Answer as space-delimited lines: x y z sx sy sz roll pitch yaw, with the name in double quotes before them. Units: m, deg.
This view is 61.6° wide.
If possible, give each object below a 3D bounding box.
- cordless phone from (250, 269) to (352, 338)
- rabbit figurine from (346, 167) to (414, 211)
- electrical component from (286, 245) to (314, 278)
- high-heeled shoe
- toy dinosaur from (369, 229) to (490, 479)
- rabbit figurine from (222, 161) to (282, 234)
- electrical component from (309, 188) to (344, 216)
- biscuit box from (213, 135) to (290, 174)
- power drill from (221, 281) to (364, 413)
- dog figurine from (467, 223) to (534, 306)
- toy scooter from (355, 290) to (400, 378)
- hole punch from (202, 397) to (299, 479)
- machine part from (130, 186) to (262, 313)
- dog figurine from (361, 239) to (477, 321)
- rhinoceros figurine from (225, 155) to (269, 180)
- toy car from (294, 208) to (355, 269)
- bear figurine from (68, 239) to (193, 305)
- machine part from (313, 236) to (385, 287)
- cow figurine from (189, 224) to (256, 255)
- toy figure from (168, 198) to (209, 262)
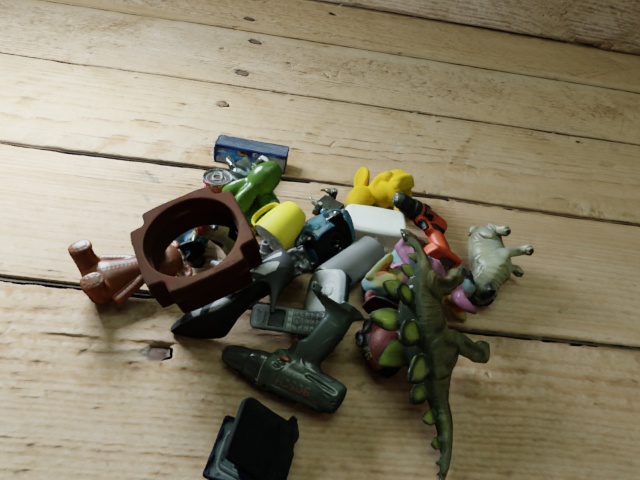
"cordless phone" -0.036 0.123 1.041 0.184 0.088 0.146 7 71 3
"rabbit figurine" 0.143 -0.126 1.395 0.173 0.121 0.162 -23 44 -10
"electrical component" -0.075 0.057 1.100 0.115 0.134 0.058 -21 88 -1
"high-heeled shoe" -0.165 0.096 1.003 0.249 0.086 0.145 -13 47 16
"toy dinosaur" 0.193 0.186 0.958 0.198 0.105 0.471 4 61 -31
"rabbit figurine" -0.145 -0.108 1.250 0.159 0.170 0.121 -13 44 -29
"electrical component" 0.018 -0.091 1.370 0.078 0.045 0.102 30 43 24
"biscuit box" -0.190 -0.238 1.486 0.203 0.059 0.063 11 40 -1
"power drill" -0.035 0.178 0.943 0.232 0.086 0.207 28 72 19
"dog figurine" 0.364 0.053 1.229 0.190 0.121 0.173 -27 41 -28
"toy scooter" 0.122 0.169 1.036 0.135 0.075 0.184 43 43 3
"hole punch" -0.105 0.322 0.820 0.115 0.092 0.142 38 34 -15
"machine part" -0.218 0.015 0.957 0.201 0.087 0.201 -24 54 -11
"dog figurine" 0.219 0.105 1.130 0.219 0.108 0.191 41 71 14
"rhinoceros figurine" -0.197 -0.166 1.386 0.112 0.073 0.190 21 40 14
"toy car" -0.003 -0.004 1.227 0.162 0.109 0.103 -37 33 -25
"bear figurine" -0.356 0.048 1.032 0.196 0.131 0.120 -21 61 -15
"machine part" 0.066 0.059 1.174 0.079 0.079 0.243 34 43 26
"cow figurine" -0.210 -0.022 1.131 0.085 0.194 0.127 -25 45 15
"toy figure" -0.286 -0.031 1.195 0.089 0.082 0.180 -5 39 -21
